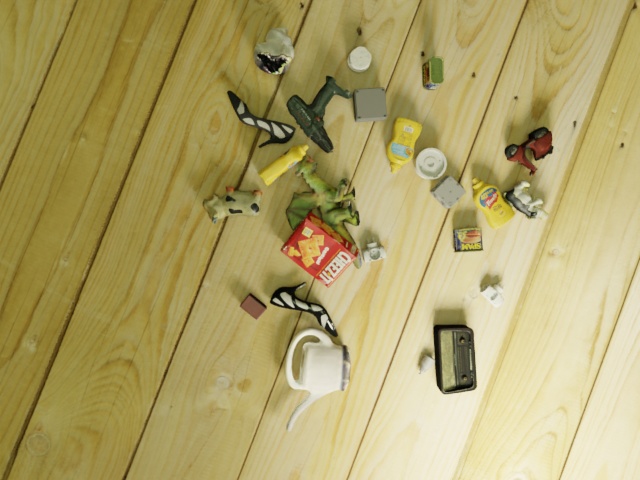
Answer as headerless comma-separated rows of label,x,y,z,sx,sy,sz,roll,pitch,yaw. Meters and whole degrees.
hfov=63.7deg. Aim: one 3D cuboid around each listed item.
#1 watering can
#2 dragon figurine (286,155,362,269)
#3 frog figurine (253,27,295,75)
watering can,-0.009,0.472,1.743,0.224,0.104,0.348,5,88,-5
dragon figurine,0.005,-0.089,1.766,0.242,0.123,0.408,-6,97,13
frog figurine,-0.156,-0.646,1.752,0.137,0.120,0.163,-5,55,4
